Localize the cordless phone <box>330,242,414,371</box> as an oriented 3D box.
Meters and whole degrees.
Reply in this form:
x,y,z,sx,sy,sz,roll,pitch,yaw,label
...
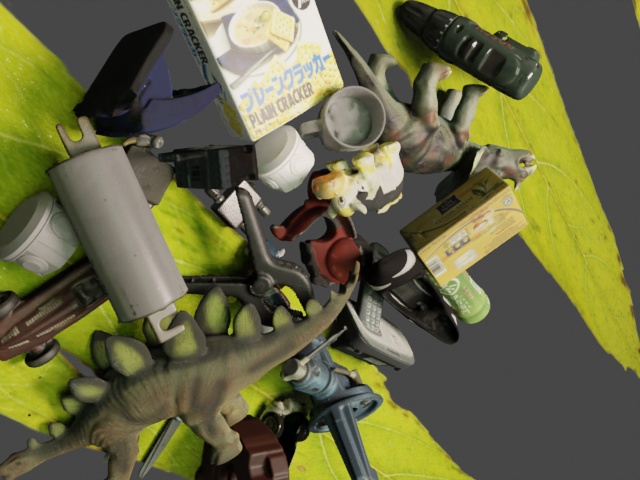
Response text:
x,y,z,sx,sy,sz,roll,pitch,yaw,label
0.100,0.108,0.882,0.146,0.089,0.184,31,64,-37,cordless phone

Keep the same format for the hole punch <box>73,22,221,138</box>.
x,y,z,sx,sy,sz,roll,pitch,yaw,label
-0.183,-0.151,0.569,0.092,0.142,0.116,45,66,-43,hole punch

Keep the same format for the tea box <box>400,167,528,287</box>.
x,y,z,sx,sy,sz,roll,pitch,yaw,label
0.223,-0.019,0.835,0.170,0.068,0.098,-36,128,4,tea box

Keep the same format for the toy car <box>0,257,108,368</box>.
x,y,z,sx,sy,sz,roll,pitch,yaw,label
-0.272,0.060,0.602,0.202,0.053,0.089,-38,124,-25,toy car

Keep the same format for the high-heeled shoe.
x,y,z,sx,sy,sz,roll,pitch,yaw,label
0.146,0.096,0.805,0.086,0.145,0.248,-36,161,15,high-heeled shoe

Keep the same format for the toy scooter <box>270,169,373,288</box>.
x,y,z,sx,sy,sz,roll,pitch,yaw,label
-0.002,-0.002,0.771,0.135,0.075,0.183,-29,113,-29,toy scooter

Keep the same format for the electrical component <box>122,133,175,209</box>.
x,y,z,sx,sy,sz,roll,pitch,yaw,label
-0.209,-0.074,0.618,0.078,0.045,0.102,36,80,-35,electrical component

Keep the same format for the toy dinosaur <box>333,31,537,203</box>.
x,y,z,sx,sy,sz,roll,pitch,yaw,label
0.154,-0.164,0.828,0.405,0.131,0.192,9,95,-32,toy dinosaur

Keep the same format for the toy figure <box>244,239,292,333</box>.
x,y,z,sx,sy,sz,roll,pitch,yaw,label
-0.072,0.074,0.745,0.064,0.058,0.154,-12,112,-13,toy figure

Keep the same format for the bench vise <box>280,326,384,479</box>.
x,y,z,sx,sy,sz,roll,pitch,yaw,label
0.028,0.250,0.771,0.129,0.241,0.223,-25,148,2,bench vise

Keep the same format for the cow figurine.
x,y,z,sx,sy,sz,roll,pitch,yaw,label
0.054,-0.069,0.729,0.167,0.068,0.098,-34,115,-43,cow figurine

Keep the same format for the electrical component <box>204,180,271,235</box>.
x,y,z,sx,sy,sz,roll,pitch,yaw,label
-0.109,-0.051,0.713,0.063,0.021,0.094,-52,125,-15,electrical component

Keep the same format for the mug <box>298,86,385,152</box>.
x,y,z,sx,sy,sz,roll,pitch,yaw,label
0.023,-0.152,0.732,0.110,0.107,0.080,-18,93,-10,mug

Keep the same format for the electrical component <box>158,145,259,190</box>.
x,y,z,sx,sy,sz,roll,pitch,yaw,label
-0.133,-0.085,0.627,0.119,0.075,0.047,-33,123,-61,electrical component

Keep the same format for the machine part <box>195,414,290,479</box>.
x,y,z,sx,sy,sz,roll,pitch,yaw,label
-0.106,0.327,0.718,0.056,0.180,0.179,7,97,-36,machine part

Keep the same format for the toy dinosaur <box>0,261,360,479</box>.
x,y,z,sx,sy,sz,roll,pitch,yaw,label
-0.152,0.165,0.646,0.471,0.105,0.198,-21,110,-12,toy dinosaur

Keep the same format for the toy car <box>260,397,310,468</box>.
x,y,z,sx,sy,sz,roll,pitch,yaw,label
-0.076,0.335,0.812,0.073,0.056,0.201,24,83,-44,toy car

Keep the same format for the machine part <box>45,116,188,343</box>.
x,y,z,sx,sy,sz,roll,pitch,yaw,label
-0.205,-0.006,0.548,0.079,0.079,0.243,-27,102,-29,machine part

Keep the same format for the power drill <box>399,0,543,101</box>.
x,y,z,sx,sy,sz,roll,pitch,yaw,label
0.253,-0.301,0.842,0.207,0.232,0.086,-9,136,-57,power drill
